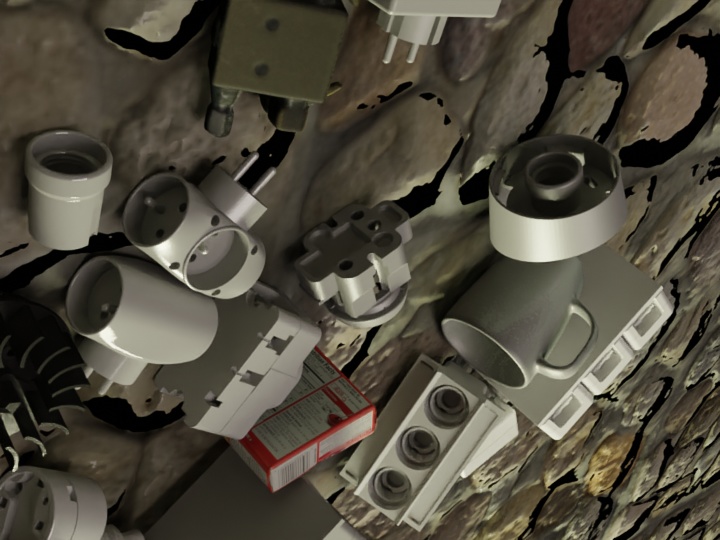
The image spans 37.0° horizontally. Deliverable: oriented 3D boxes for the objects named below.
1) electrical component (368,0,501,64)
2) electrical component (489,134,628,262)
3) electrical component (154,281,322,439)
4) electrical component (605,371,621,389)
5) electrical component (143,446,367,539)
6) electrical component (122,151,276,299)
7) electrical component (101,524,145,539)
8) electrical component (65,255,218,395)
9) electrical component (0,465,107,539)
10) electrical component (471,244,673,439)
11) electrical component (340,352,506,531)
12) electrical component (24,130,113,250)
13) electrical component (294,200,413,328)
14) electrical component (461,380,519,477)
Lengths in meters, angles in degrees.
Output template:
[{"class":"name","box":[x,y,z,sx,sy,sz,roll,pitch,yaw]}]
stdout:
[{"class":"electrical component","box":[0.032,-0.148,0.591,0.083,0.047,0.075,-10,131,-41]},{"class":"electrical component","box":[0.138,-0.048,0.761,0.099,0.099,0.064,-35,137,-18]},{"class":"electrical component","box":[-0.074,0.056,0.673,0.089,0.050,0.056,-52,145,6]},{"class":"electrical component","box":[0.198,0.075,0.956,0.083,0.076,0.047,-50,145,3]},{"class":"electrical component","box":[-0.097,0.214,0.724,0.186,0.105,0.060,-46,141,-8]},{"class":"electrical component","box":[-0.078,-0.031,0.591,0.079,0.044,0.077,-48,145,1]},{"class":"electrical component","box":[-0.171,0.186,0.701,0.062,0.043,0.043,-10,130,-42]},{"class":"electrical component","box":[-0.131,0.037,0.601,0.079,0.043,0.077,-53,145,9]},{"class":"electrical component","box":[-0.185,0.146,0.640,0.055,0.055,0.047,-53,148,8]},{"class":"electrical component","box":[0.177,0.056,0.905,0.150,0.089,0.062,-49,145,1]},{"class":"electrical component","box":[0.051,0.135,0.864,0.121,0.079,0.063,-57,173,13]},{"class":"electrical component","box":[-0.142,-0.038,0.521,0.040,0.040,0.046,-17,140,-36]},{"class":"electrical component","box":[0.000,0.000,0.692,0.078,0.058,0.057,-35,140,-17]},{"class":"electrical component","box":[0.094,0.126,0.922,0.066,0.047,0.076,-36,142,-16]}]
